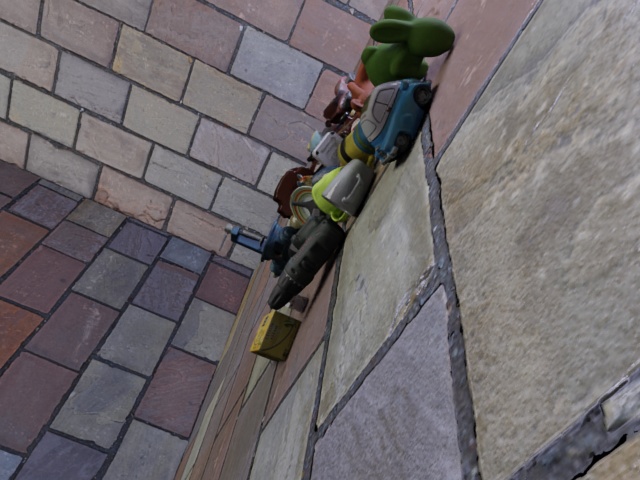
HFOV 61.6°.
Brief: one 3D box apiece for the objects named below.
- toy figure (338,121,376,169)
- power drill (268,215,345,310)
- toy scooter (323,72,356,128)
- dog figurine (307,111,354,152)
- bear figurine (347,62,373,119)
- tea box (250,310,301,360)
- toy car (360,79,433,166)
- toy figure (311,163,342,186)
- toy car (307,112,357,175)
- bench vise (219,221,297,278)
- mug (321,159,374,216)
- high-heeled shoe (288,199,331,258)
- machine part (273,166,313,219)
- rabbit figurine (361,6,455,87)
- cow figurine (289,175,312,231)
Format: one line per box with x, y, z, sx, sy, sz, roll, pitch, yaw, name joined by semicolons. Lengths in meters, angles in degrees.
0.098;-0.210;1.130;0.082;0.089;0.180;-64;4;-24;toy figure
-0.036;0.034;1.214;0.232;0.086;0.207;-50;5;18;power drill
0.062;-0.392;1.532;0.135;0.075;0.184;-47;19;37;toy scooter
0.070;-0.347;1.626;0.219;0.108;0.191;-57;-11;25;dog figurine
0.127;-0.334;1.222;0.132;0.120;0.196;-59;11;18;bear figurine
-0.107;0.225;1.250;0.169;0.068;0.098;134;159;-70;tea box
0.124;-0.219;0.949;0.161;0.103;0.109;-65;6;-9;toy car
0.053;-0.163;1.293;0.154;0.057;0.064;-23;26;25;toy figure
0.050;-0.249;1.414;0.202;0.089;0.053;-49;2;-9;toy car
-0.156;0.019;1.521;0.223;0.241;0.129;113;176;-64;bench vise
0.065;-0.114;1.109;0.107;0.081;0.109;-59;8;-1;mug
-0.003;-0.004;1.377;0.086;0.145;0.248;-49;-37;-50;high-heeled shoe
-0.049;-0.130;1.592;0.179;0.179;0.056;-66;10;-7;machine part
0.168;-0.359;0.997;0.170;0.159;0.121;-28;25;52;rabbit figurine
-0.026;-0.098;1.476;0.085;0.127;0.194;-89;23;-60;cow figurine
